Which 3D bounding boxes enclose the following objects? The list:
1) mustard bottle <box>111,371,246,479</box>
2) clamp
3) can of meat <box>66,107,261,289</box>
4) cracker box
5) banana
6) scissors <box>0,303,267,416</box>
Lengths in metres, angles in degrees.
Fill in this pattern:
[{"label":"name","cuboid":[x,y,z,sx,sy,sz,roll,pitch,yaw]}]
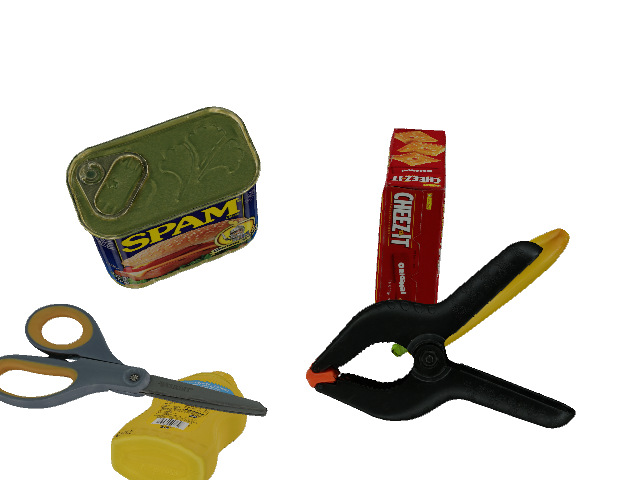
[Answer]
[{"label":"mustard bottle","cuboid":[-0.126,0.178,1.063,0.096,0.058,0.191,7,19,14]},{"label":"clamp","cuboid":[0.080,0.082,0.692,0.171,0.120,0.039,-20,-6,11]},{"label":"can of meat","cuboid":[-0.085,-0.021,0.610,0.102,0.057,0.084,-21,-21,-10]},{"label":"cracker box","cuboid":[0.104,-0.021,1.215,0.072,0.164,0.213,4,22,6]},{"label":"banana","cuboid":[0.153,0.056,1.014,0.198,0.037,0.069,-37,-2,-2]},{"label":"scissors","cuboid":[-0.135,0.084,0.756,0.202,0.096,0.016,-1,-42,4]}]
